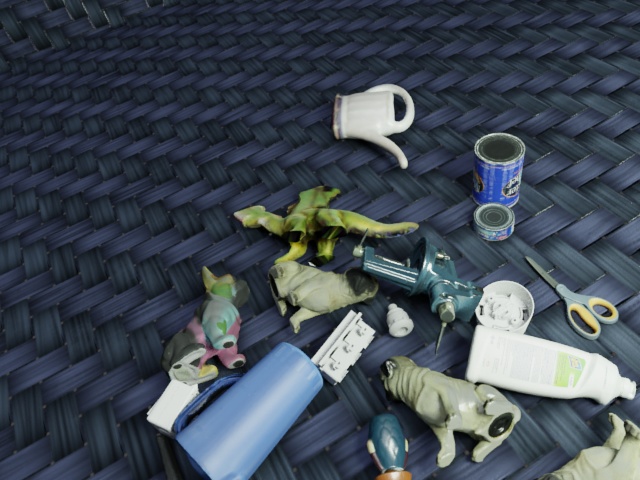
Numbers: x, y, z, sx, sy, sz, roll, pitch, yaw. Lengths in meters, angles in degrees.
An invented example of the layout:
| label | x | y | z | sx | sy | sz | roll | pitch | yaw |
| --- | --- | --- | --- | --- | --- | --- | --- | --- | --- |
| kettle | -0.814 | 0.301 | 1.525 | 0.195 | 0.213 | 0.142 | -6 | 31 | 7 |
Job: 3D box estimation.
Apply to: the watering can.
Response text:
| label | x | y | z | sx | sy | sz | roll | pitch | yaw |
| --- | --- | --- | --- | --- | --- | --- | --- | --- | --- |
| watering can | 0.135 | -0.306 | 1.357 | 0.224 | 0.101 | 0.356 | -3 | 47 | 12 |

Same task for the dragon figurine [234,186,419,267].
| label | x | y | z | sx | sy | sz | roll | pitch | yaw |
| --- | --- | --- | --- | --- | --- | --- | --- | --- | --- |
| dragon figurine | 0.004 | -0.059 | 1.174 | 0.410 | 0.119 | 0.249 | -8 | 39 | 5 |
